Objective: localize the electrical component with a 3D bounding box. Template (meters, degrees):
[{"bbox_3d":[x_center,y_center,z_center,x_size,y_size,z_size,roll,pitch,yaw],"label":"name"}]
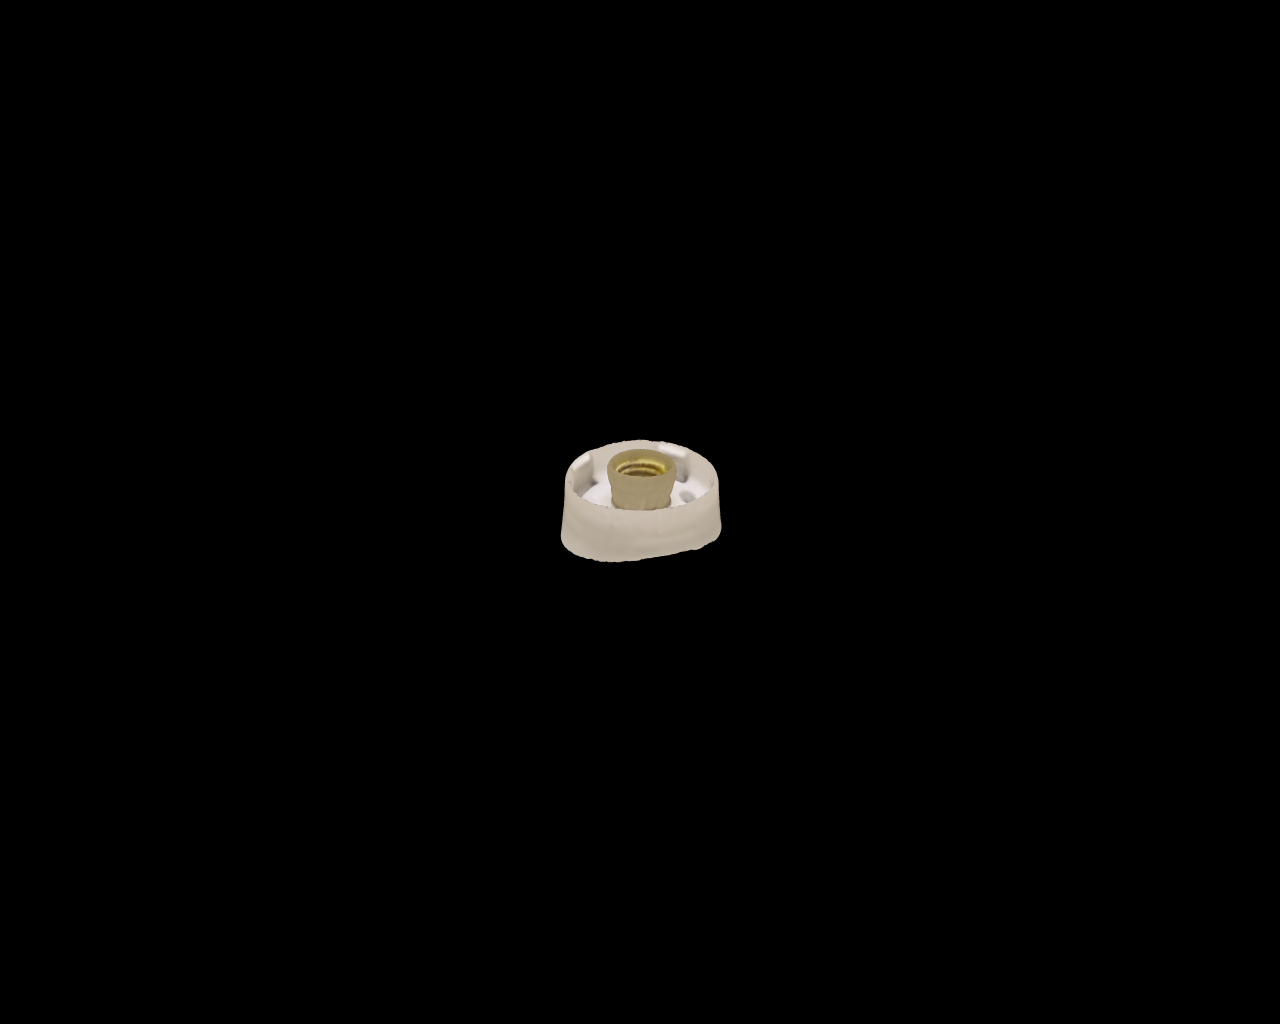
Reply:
[{"bbox_3d":[0.001,-0.003,0.650,0.099,0.064,0.099,0,31,0],"label":"electrical component"}]
